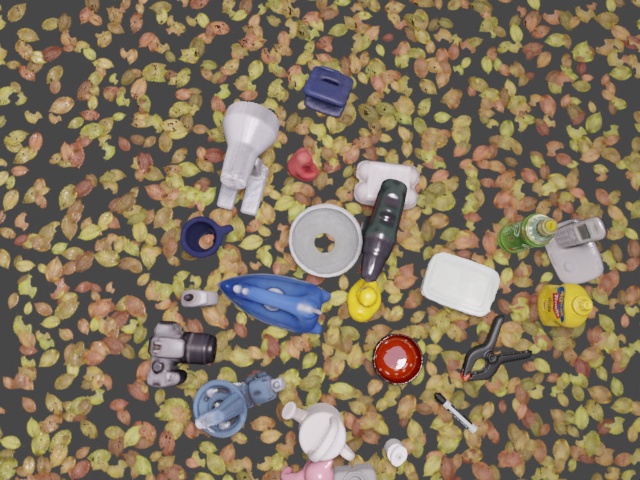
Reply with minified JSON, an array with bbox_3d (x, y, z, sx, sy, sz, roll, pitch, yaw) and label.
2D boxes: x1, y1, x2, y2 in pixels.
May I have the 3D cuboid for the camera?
[{"bbox_3d":[-0.300,0.253,1.253,0.137,0.101,0.143,5,83,-2],"label":"camera"}]

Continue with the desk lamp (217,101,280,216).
[{"bbox_3d":[-0.163,-0.173,1.251,0.118,0.213,0.203,13,83,0],"label":"desk lamp"}]

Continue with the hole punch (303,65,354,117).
[{"bbox_3d":[0.018,-0.357,1.341,0.108,0.091,0.101,19,83,0],"label":"hole punch"}]

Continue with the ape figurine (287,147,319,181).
[{"bbox_3d":[-0.038,-0.178,1.318,0.076,0.092,0.078,-1,83,-2],"label":"ape figurine"}]

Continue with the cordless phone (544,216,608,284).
[{"bbox_3d":[0.586,0.021,1.274,0.094,0.185,0.147,-23,85,-4],"label":"cordless phone"}]

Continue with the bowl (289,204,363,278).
[{"bbox_3d":[0.012,0.005,1.308,0.167,0.074,0.167,0,83,-2],"label":"bowl"}]

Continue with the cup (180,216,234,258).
[{"bbox_3d":[-0.247,-0.006,1.288,0.118,0.095,0.092,-19,84,-4],"label":"cup"}]

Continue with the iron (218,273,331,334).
[{"bbox_3d":[-0.108,0.129,1.255,0.258,0.141,0.119,15,83,0],"label":"iron"}]

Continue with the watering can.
[{"bbox_3d":[-0.002,0.406,1.201,0.173,0.194,0.101,15,83,0],"label":"watering can"}]

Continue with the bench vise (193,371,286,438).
[{"bbox_3d":[-0.181,0.329,1.189,0.207,0.219,0.121,-39,86,-6],"label":"bench vise"}]

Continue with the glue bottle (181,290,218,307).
[{"bbox_3d":[-0.268,0.125,1.233,0.078,0.173,0.037,-3,83,-2],"label":"glue bottle"}]

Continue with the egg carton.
[{"bbox_3d":[0.155,-0.127,1.331,0.150,0.069,0.107,6,83,-2],"label":"egg carton"}]

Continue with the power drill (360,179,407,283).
[{"bbox_3d":[0.128,-0.012,1.247,0.075,0.208,0.230,17,83,0],"label":"power drill"}]

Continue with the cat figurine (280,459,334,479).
[{"bbox_3d":[-0.022,0.513,1.226,0.128,0.117,0.067,-27,85,-5],"label":"cat figurine"}]

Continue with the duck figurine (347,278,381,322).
[{"bbox_3d":[0.103,0.134,1.291,0.077,0.086,0.105,19,83,0],"label":"duck figurine"}]
